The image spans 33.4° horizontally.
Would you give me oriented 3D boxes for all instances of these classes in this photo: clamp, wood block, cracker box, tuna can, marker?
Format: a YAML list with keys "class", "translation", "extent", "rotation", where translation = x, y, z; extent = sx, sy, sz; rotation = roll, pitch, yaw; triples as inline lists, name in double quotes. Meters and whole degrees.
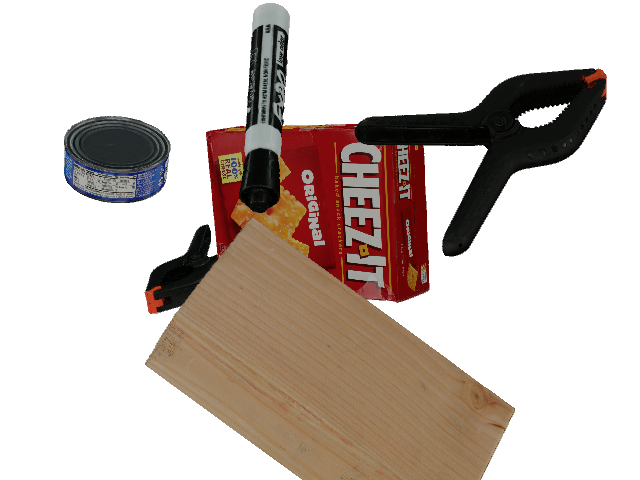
- class: "clamp"
  translation: [0.151, -0.078, 0.884]
  extent: [0.210, 0.165, 0.036]
  rotation: [-22, -38, -3]
- class: "wood block"
  translation: [0.004, 0.093, 0.680]
  extent: [0.206, 0.090, 0.090]
  rotation: [36, -34, -1]
- class: "cracker box"
  translation: [-0.006, -0.030, 1.041]
  extent: [0.214, 0.164, 0.071]
  rotation: [3, 12, 34]
- class: "tuna can"
  translation: [-0.167, -0.067, 0.877]
  extent: [0.086, 0.034, 0.086]
  rotation: [8, 35, -5]
- class: "marker"
  translation: [-0.026, -0.065, 0.512]
  extent: [0.020, 0.121, 0.020]
  rotation: [1, -34, 0]
- class: "clamp"
  translation: [-0.128, 0.032, 1.213]
  extent: [0.120, 0.039, 0.171]
  rotation: [0, 30, 30]
